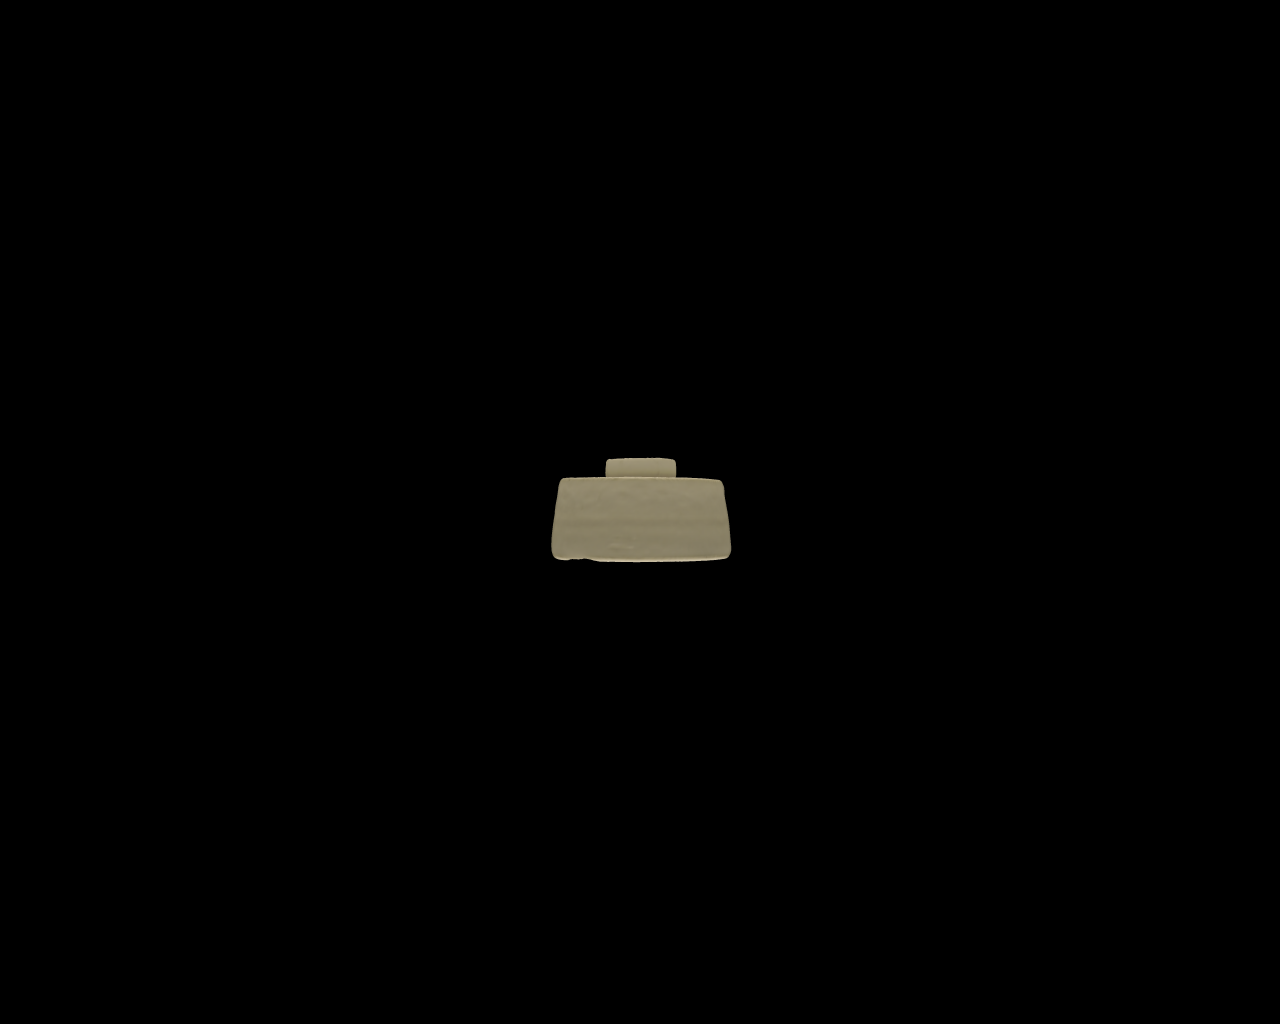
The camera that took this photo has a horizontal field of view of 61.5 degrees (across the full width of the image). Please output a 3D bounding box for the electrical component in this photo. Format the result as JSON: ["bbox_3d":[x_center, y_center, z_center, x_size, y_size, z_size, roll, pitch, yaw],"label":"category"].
[{"bbox_3d":[0.001,-0.003,0.650,0.108,0.060,0.108,0,0,0],"label":"electrical component"}]
